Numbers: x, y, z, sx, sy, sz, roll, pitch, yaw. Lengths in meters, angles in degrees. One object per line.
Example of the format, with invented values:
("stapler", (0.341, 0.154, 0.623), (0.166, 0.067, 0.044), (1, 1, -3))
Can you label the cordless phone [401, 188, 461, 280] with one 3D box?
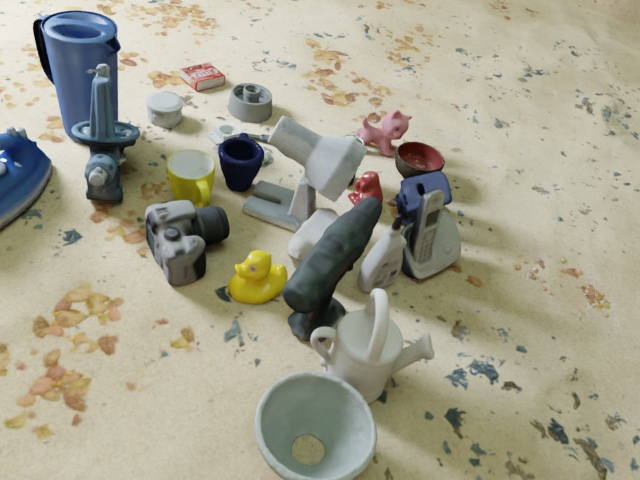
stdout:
("cordless phone", (0.218, -0.025, 1.070), (0.148, 0.185, 0.094), (-25, 56, -34))

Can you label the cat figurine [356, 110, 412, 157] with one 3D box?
("cat figurine", (0.153, -0.263, 1.348), (0.128, 0.118, 0.067), (4, 44, -11))

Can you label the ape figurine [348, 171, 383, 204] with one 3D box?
("ape figurine", (0.099, -0.106, 1.189), (0.076, 0.092, 0.078), (21, 43, 7))

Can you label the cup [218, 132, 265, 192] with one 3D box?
("cup", (-0.162, -0.155, 1.165), (0.092, 0.095, 0.117), (6, 44, -9))

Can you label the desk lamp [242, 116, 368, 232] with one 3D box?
("desk lamp", (-0.030, -0.121, 1.080), (0.203, 0.213, 0.118), (19, 43, 4))

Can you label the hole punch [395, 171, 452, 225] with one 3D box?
("hole punch", (0.216, -0.090, 1.206), (0.101, 0.091, 0.108), (6, 44, -10))

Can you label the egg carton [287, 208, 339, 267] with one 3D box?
("egg carton", (0.010, 0.004, 1.067), (0.107, 0.069, 0.150), (27, 44, 13))

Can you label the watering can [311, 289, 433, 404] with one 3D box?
("watering can", (0.078, 0.150, 0.844), (0.173, 0.194, 0.100), (-5, 47, -20))

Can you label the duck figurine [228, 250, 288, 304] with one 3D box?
("duck figurine", (-0.102, 0.054, 0.973), (0.105, 0.086, 0.077), (-12, 49, -26))

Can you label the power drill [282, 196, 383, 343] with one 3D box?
("power drill", (0.015, 0.057, 0.912), (0.075, 0.208, 0.230), (29, 45, 15))

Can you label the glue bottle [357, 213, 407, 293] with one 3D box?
("glue bottle", (0.119, 0.019, 1.006), (0.078, 0.173, 0.037), (-16, 51, -28))

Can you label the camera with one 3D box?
("camera", (-0.223, -0.013, 0.997), (0.137, 0.101, 0.143), (-15, 51, -28))

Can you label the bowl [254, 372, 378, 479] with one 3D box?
("bowl", (-0.011, 0.269, 0.784), (0.167, 0.075, 0.167), (8, 44, -7))

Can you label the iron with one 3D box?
("iron", (-0.563, -0.124, 0.987), (0.118, 0.141, 0.258), (22, 43, 7))

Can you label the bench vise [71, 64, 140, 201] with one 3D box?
("bench vise", (-0.384, -0.192, 1.050), (0.122, 0.220, 0.207), (-12, 49, -26))
